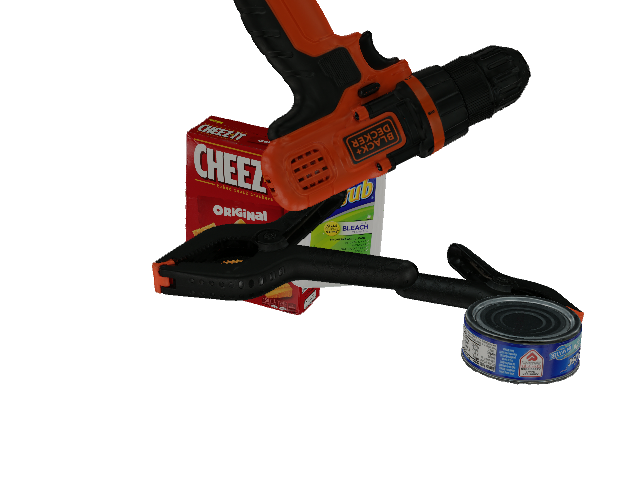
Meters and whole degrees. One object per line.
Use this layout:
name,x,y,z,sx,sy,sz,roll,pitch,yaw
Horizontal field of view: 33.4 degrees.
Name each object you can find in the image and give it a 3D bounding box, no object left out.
power drill,0.022,-0.133,0.659,0.184,0.187,0.057,-27,8,-11
cracker box,-0.081,-0.028,1.306,0.164,0.214,0.072,15,30,19
tuna can,0.146,0.070,0.776,0.086,0.034,0.086,0,20,0
bleach bottle,0.016,-0.077,1.087,0.102,0.251,0.068,-3,26,-9
clamp,-0.040,0.005,0.909,0.209,0.036,0.165,-9,32,-11
clamp,0.165,0.047,0.999,0.172,0.039,0.120,20,32,20
